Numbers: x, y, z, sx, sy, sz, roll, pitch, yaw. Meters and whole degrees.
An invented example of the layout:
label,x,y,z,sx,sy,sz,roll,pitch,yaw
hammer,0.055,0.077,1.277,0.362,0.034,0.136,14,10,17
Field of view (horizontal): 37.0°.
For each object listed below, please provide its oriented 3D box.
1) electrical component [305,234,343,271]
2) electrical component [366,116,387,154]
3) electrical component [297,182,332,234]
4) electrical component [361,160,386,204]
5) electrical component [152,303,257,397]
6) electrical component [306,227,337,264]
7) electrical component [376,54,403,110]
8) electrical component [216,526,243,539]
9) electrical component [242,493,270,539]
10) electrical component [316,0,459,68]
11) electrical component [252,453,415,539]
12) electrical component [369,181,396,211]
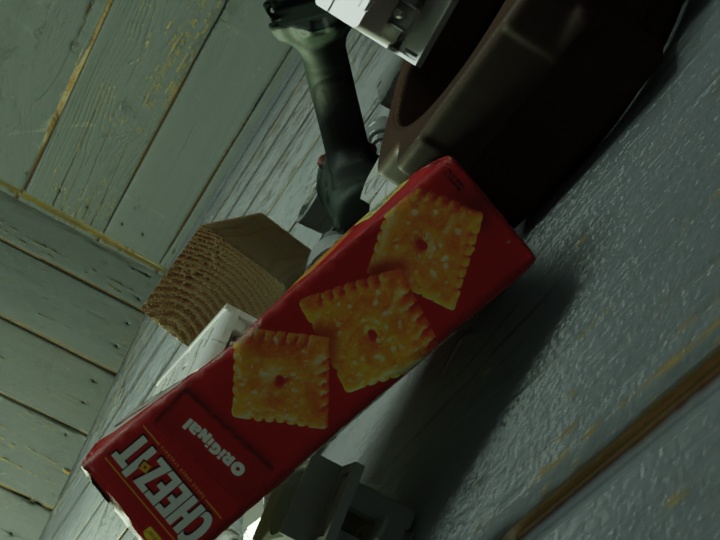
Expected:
label,x,y,z,sx,sy,sz,roll,pitch,yaw
electrical component,0.000,0.000,0.801,0.079,0.044,0.077,-39,30,17
electrical component,0.022,-0.119,1.010,0.035,0.035,0.061,-55,16,28
electrical component,-0.028,-0.060,1.053,0.055,0.047,0.055,-57,13,20
electrical component,0.040,-0.068,0.782,0.080,0.051,0.080,-57,13,20
electrical component,-0.093,0.105,0.804,0.186,0.105,0.060,-42,22,57
electrical component,-0.023,-0.013,0.947,0.040,0.040,0.046,-53,9,32
electrical component,0.052,-0.159,0.930,0.050,0.056,0.089,-57,13,17
electrical component,-0.101,0.203,0.789,0.061,0.035,0.035,-36,28,59
electrical component,-0.055,0.158,0.688,0.078,0.040,0.040,-47,19,49
electrical component,0.031,-0.191,0.623,0.079,0.063,0.121,40,106,36
electrical component,-0.011,0.125,0.527,0.081,0.064,0.042,-36,26,62
electrical component,0.042,-0.034,0.695,0.059,0.054,0.095,-54,14,29
